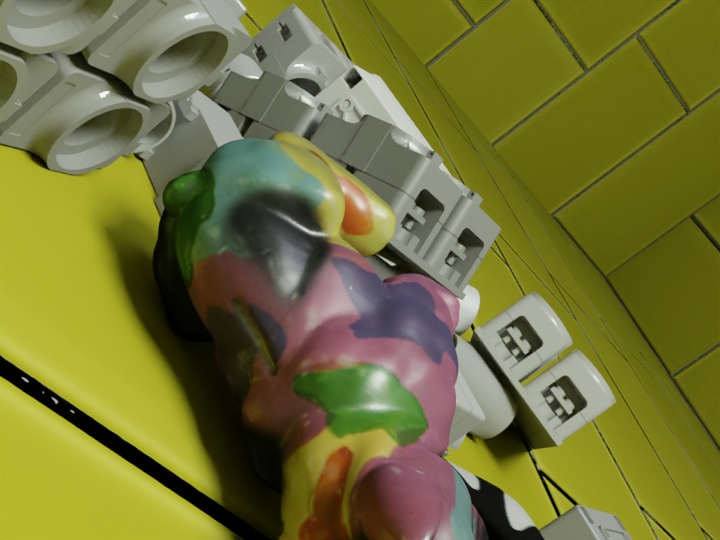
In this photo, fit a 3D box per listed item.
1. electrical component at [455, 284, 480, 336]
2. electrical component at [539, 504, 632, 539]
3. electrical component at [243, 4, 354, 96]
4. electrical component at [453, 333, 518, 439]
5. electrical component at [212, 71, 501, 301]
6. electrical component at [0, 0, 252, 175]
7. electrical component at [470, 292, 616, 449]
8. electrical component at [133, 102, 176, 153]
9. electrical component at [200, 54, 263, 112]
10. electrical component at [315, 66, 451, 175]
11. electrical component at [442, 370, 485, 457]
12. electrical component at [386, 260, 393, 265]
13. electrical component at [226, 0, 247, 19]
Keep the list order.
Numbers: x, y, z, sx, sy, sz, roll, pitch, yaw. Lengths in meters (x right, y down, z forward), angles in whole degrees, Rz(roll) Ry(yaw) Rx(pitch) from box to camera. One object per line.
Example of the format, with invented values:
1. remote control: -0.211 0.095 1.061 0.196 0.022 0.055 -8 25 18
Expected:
1. electrical component: 0.044 0.017 0.864 0.077 0.044 0.079 25 -2 -24
2. electrical component: 0.170 0.223 0.735 0.109 0.056 0.108 30 26 -58
3. electrical component: -0.036 -0.135 0.897 0.150 0.089 0.061 36 21 -50
4. electrical component: 0.078 0.079 0.827 0.077 0.043 0.079 47 14 -23
5. electrical component: -0.010 -0.061 0.694 0.186 0.060 0.105 29 -4 39
6. electrical component: -0.132 -0.104 0.457 0.060 0.105 0.186 56 14 13
7. electrical component: 0.146 0.087 0.892 0.105 0.060 0.186 55 -3 10
8. electrical component: -0.133 -0.107 0.601 0.043 0.043 0.081 39 19 -45
9. electrical component: -0.089 -0.124 0.772 0.055 0.055 0.047 42 13 -39
10. electrical component: -0.006 -0.078 0.813 0.108 0.109 0.056 56 16 14
11. electrical component: 0.037 0.086 0.622 0.077 0.066 0.047 35 22 -51
12. electrical component: 0.000 0.000 0.768 0.055 0.045 0.045 40 18 -41
13. electrical component: -0.107 -0.175 0.808 0.075 0.047 0.083 49 -6 -15
